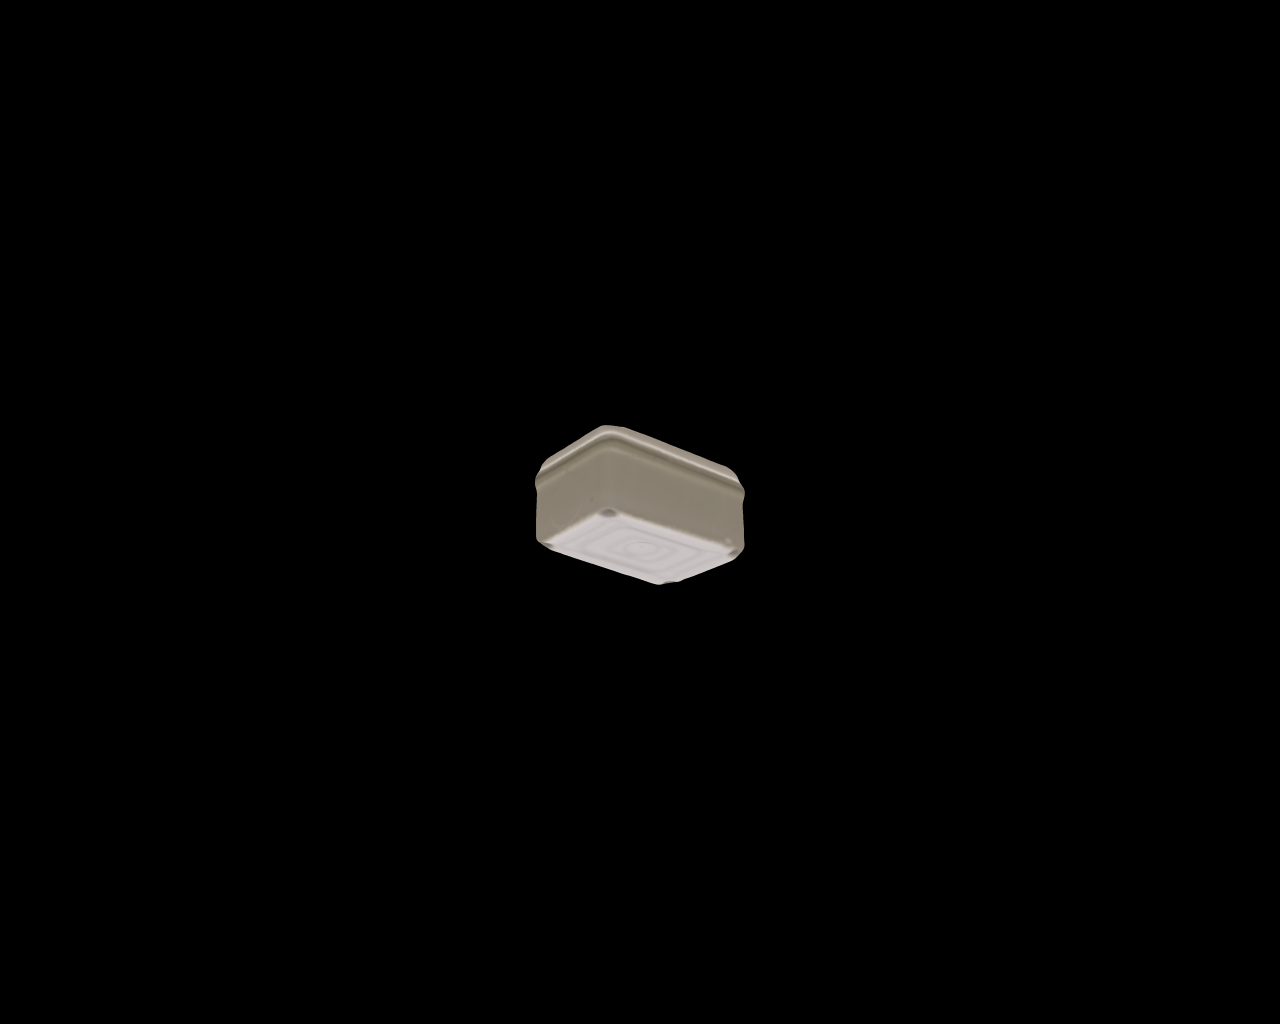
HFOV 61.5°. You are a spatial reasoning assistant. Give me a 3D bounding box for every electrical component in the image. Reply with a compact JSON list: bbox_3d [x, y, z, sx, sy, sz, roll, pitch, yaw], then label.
[{"bbox_3d":[0.001,-0.003,0.650,0.113,0.057,0.078,20,-32,-36],"label":"electrical component"}]
